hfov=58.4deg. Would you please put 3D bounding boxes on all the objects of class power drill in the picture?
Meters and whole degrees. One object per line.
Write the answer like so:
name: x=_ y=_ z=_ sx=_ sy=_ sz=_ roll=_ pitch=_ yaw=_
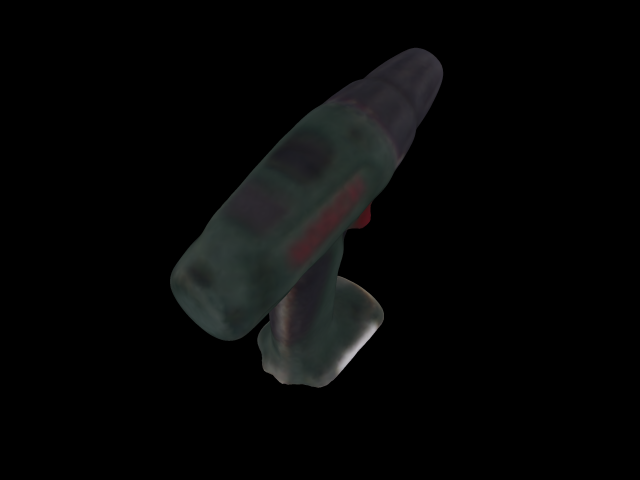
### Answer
power drill: x=0.004 y=0.001 z=0.400 sx=0.075 sy=0.208 sz=0.230 roll=29 pitch=54 yaw=25
